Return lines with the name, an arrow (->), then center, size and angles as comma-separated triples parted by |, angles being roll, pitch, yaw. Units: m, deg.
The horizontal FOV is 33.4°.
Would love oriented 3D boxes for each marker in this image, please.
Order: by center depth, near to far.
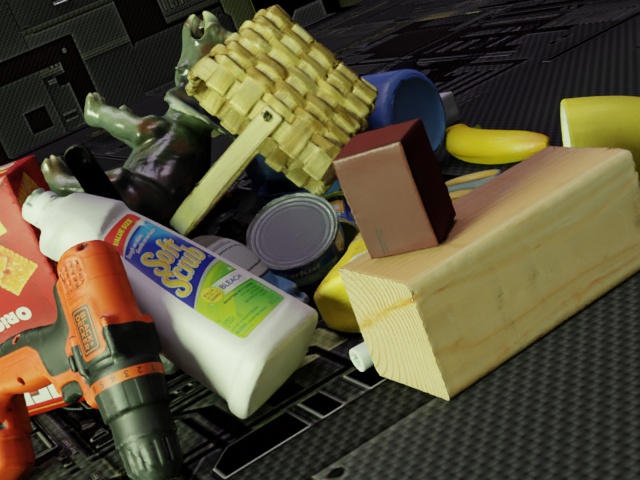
marker -> 0.076, 0.062, 0.803 | 0.121, 0.020, 0.020 | -28, 18, -20

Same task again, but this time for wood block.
wood block -> 0.130, 0.016, 0.759 | 0.205, 0.090, 0.091 | -29, 19, -24

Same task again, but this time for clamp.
clamp -> -0.175, 0.014, 1.038 | 0.036, 0.165, 0.210 | -27, -26, 2
clamp -> -0.087, -0.015, 1.173 | 0.120, 0.039, 0.171 | -21, 28, 16

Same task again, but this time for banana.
banana -> 0.181, -0.110, 1.177 | 0.069, 0.037, 0.198 | -26, 17, -8

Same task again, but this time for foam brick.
foam brick -> 0.051, -0.035, 0.720 | 0.053, 0.078, 0.051 | -12, 21, 27

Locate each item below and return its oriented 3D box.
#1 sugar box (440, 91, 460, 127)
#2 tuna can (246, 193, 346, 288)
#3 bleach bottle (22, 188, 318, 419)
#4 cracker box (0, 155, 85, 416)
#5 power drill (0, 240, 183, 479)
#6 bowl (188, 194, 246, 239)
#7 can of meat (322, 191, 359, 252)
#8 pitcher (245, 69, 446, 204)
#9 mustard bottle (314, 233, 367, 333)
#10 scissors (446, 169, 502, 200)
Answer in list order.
sugar box -> 0.092, -0.157, 1.424 | 0.093, 0.048, 0.177 | -32, 23, -31
tuna can -> -0.021, 0.001, 0.957 | 0.086, 0.033, 0.086 | -10, 51, 13
bleach bottle -> -0.131, 0.033, 0.824 | 0.251, 0.068, 0.102 | 29, 37, 16
cracker box -> -0.287, 0.053, 0.947 | 0.164, 0.213, 0.072 | -17, 17, 16
power drill -> -0.188, 0.117, 0.781 | 0.188, 0.184, 0.057 | -31, -20, 29
bowl -> -0.171, -0.032, 1.289 | 0.162, 0.055, 0.162 | -8, 13, 2
can of meat -> -0.007, 0.001, 1.033 | 0.102, 0.057, 0.084 | -20, 18, 6
pitcher -> 0.021, -0.118, 1.249 | 0.144, 0.149, 0.243 | -14, 6, -43
mustard bottle -> 0.067, 0.009, 0.910 | 0.096, 0.058, 0.191 | -19, 16, 26
scissors -> 0.088, -0.031, 1.086 | 0.202, 0.016, 0.096 | -17, 17, 17
